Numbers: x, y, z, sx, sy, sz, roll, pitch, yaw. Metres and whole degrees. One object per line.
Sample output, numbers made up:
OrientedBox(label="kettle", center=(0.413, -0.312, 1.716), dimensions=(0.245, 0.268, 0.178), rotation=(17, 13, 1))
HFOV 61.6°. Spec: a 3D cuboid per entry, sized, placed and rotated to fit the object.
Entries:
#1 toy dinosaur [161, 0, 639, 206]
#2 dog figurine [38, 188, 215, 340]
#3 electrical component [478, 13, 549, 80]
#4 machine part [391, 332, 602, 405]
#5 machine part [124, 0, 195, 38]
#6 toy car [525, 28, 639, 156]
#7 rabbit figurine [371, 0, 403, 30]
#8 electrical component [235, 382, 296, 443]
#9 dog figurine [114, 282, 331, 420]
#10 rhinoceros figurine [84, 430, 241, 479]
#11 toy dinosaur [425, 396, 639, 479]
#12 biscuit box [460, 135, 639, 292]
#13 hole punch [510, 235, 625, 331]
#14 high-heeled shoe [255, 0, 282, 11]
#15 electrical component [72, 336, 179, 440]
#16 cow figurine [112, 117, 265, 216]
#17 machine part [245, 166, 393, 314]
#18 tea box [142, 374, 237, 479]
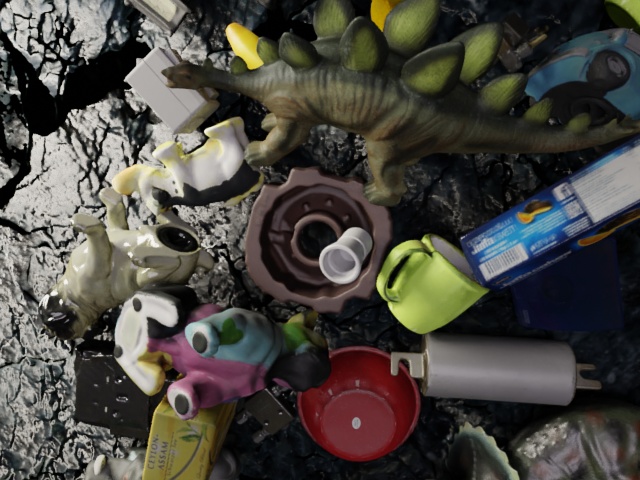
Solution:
OrientedBox(label="toy dinosaur", center=(0.081, -0.130, 0.525), dimensions=(0.472, 0.105, 0.198), rotation=(10, 144, -4))
OrientedBox(label="dog figurine", center=(-0.237, 0.058, 0.654), dimensions=(0.172, 0.121, 0.190), rotation=(28, 116, 1))
OrientedBox(label="electrical component", center=(0.196, -0.201, 0.564), dimensions=(0.045, 0.102, 0.078), rotation=(42, 126, -1))
OrientedBox(label="machine part", center=(0.207, 0.151, 0.641), dimensions=(0.243, 0.079, 0.079), rotation=(3, 102, 5))
OrientedBox(label="machine part", center=(-0.154, -0.302, 0.595), dimensions=(0.084, 0.039, 0.139), rotation=(37, 104, 5))
OrientedBox(label="toy car", center=(0.305, -0.163, 0.559), dimensions=(0.161, 0.109, 0.103), rotation=(30, 78, -10))
OrientedBox(label="rabbit figurine", center=(0.085, -0.278, 0.538), dimensions=(0.122, 0.162, 0.173), rotation=(-13, 119, -6))
OrientedBox(label="electrical component", center=(-0.064, 0.221, 0.702), dimensions=(0.094, 0.021, 0.063), rotation=(-41, 96, 10))
OrientedBox(label="dog figurine", center=(-0.093, 0.116, 0.613), dimensions=(0.192, 0.219, 0.108), rotation=(23, 101, 34))
OrientedBox(label="rhinoceros figurine", center=(-0.196, 0.293, 0.682), dimensions=(0.190, 0.112, 0.073), rotation=(-3, 104, -3))
OrientedBox(label="toy dinosaur", center=(0.310, 0.260, 0.641), dimensions=(0.405, 0.131, 0.192), rotation=(-31, 98, 3))
OrientedBox(label="biscuit box", center=(0.247, -0.020, 0.545), dimensions=(0.203, 0.062, 0.059), rotation=(-33, 63, 24))
OrientedBox(label="hole punch", center=(0.276, 0.044, 0.610), dimensions=(0.116, 0.092, 0.142), rotation=(-11, 104, 10))
OrientedBox(label="high-heeled shoe", center=(-0.032, -0.336, 0.524), dimensions=(0.145, 0.086, 0.248), rotation=(-13, 90, -37))
OrientedBox(label="electrical component", center=(-0.244, 0.188, 0.691), dimensions=(0.134, 0.058, 0.114), rotation=(7, 104, 3))
OrientedBox(label="cow figurine", center=(-0.153, -0.071, 0.629), dimensions=(0.167, 0.068, 0.098), rotation=(-22, 105, 9))
OrientedBox(label="machine part", center=(-0.001, -0.002, 0.635), dimensions=(0.179, 0.056, 0.179), rotation=(1, 102, 5))
OrientedBox(label="tea box", center=(-0.142, 0.205, 0.629), dimensions=(0.068, 0.170, 0.098), rotation=(13, 101, 1))
